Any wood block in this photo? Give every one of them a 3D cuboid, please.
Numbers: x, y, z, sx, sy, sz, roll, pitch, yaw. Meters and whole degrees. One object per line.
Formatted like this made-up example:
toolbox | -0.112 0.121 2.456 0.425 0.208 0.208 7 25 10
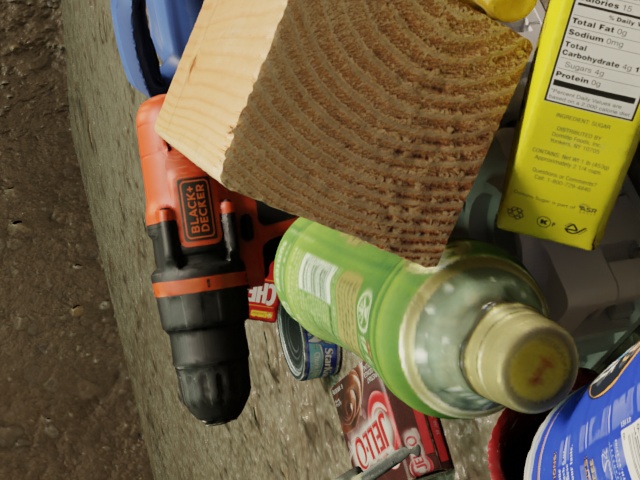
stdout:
wood block | -0.006 -0.063 0.461 0.091 0.090 0.206 -67 18 4

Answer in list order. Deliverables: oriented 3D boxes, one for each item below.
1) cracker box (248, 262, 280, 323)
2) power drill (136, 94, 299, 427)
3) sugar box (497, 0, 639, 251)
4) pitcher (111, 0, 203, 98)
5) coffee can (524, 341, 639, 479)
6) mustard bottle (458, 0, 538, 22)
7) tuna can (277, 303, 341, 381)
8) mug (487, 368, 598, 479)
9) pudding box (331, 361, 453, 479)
cracker box | -0.070 -0.051 0.896 0.164 0.072 0.214 -164 85 -72
power drill | -0.004 0.001 0.606 0.057 0.187 0.184 175 87 -72
sugar box | 0.105 -0.090 0.372 0.093 0.048 0.176 -67 -14 -45
pitcher | -0.071 -0.205 0.692 0.243 0.145 0.149 84 178 -64
coffee can | 0.135 0.067 0.329 0.140 0.102 0.103 112 145 -61
mustard bottle | 0.052 -0.146 0.443 0.191 0.096 0.058 -104 20 -48
tuna can | -0.011 0.081 0.945 0.086 0.033 0.086 170 90 -73
mug | 0.115 0.111 0.466 0.117 0.093 0.081 -86 -3 -45
pudding box | 0.049 0.134 0.767 0.114 0.039 0.090 123 135 -66
